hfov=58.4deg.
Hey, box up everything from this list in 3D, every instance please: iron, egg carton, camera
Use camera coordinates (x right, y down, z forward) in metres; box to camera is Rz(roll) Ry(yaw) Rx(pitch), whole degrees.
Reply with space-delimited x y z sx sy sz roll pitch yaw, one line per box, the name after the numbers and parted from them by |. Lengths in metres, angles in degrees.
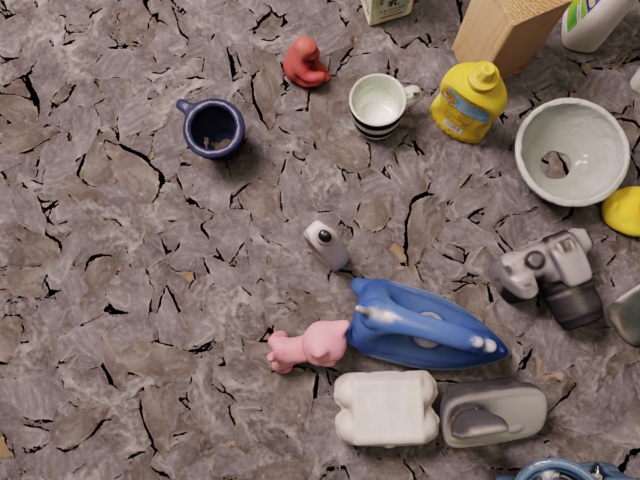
0.159 0.128 0.804 0.258 0.141 0.119 14 82 4 | iron
0.095 0.243 0.825 0.150 0.069 0.107 -3 81 1 | egg carton
0.341 0.064 0.829 0.143 0.101 0.137 -22 82 -2 | camera

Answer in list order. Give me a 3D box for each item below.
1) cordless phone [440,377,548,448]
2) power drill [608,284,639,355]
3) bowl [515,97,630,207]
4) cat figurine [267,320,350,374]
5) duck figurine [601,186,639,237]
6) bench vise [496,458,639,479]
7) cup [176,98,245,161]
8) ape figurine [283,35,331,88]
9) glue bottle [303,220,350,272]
0.241 0.240 0.763 0.147 0.185 0.094 -12 81 0 | cordless phone
0.482 0.097 0.767 0.229 0.208 0.075 -33 82 -3 | power drill
0.370 -0.125 0.870 0.167 0.075 0.167 0 82 1 | bowl
-0.015 0.153 0.816 0.128 0.118 0.067 -13 81 0 | cat figurine
0.482 -0.048 0.850 0.104 0.086 0.077 7 82 3 | duck figurine
0.344 0.331 0.730 0.207 0.220 0.121 -21 81 -2 | bench vise
-0.165 -0.165 0.878 0.117 0.095 0.092 36 84 6 | cup
-0.022 -0.285 0.894 0.076 0.092 0.078 1 82 2 | ape figurine
0.007 0.003 0.810 0.037 0.173 0.078 -45 83 -5 | glue bottle
